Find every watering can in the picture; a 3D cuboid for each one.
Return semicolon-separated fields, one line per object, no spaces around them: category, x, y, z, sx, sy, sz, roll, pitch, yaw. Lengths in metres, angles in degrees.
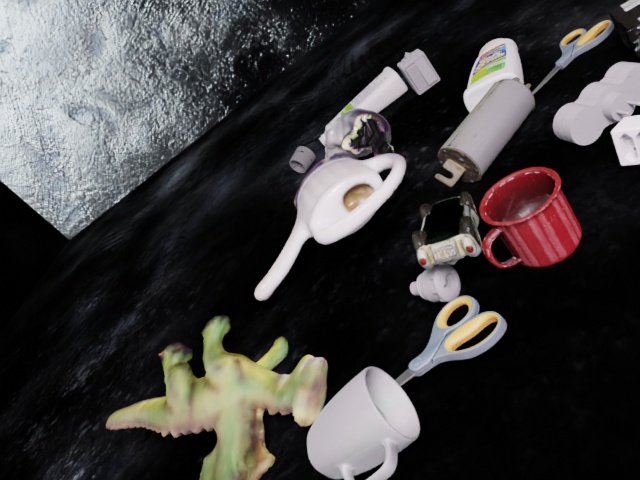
watering can;0.003;-0.047;0.936;0.347;0.102;0.227;-40;24;1

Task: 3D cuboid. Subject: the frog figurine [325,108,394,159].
frog figurine;0.074;-0.217;1.112;0.138;0.122;0.160;-13;8;-19

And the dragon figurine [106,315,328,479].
dragon figurine;-0.152;0.249;0.686;0.407;0.120;0.248;-35;33;14
